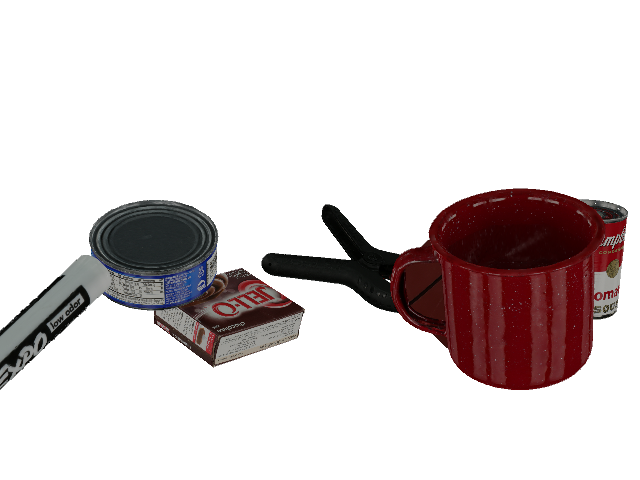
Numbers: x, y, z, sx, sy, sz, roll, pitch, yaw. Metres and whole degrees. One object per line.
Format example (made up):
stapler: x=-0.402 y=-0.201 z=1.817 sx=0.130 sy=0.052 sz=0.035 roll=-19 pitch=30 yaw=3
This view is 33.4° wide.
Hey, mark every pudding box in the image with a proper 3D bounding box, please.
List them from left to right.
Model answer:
pudding box: x=-0.085 y=0.070 z=0.997 sx=0.090 sy=0.039 sz=0.113 roll=30 pitch=31 yaw=35

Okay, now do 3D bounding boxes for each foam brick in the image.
foam brick: x=0.100 y=0.045 z=0.816 sx=0.078 sy=0.051 sz=0.053 roll=43 pitch=11 yaw=-28

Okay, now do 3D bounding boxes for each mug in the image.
mug: x=0.097 y=0.029 z=0.592 sx=0.117 sy=0.081 sz=0.093 roll=-2 pitch=30 yaw=10

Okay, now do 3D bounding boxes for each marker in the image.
marker: x=-0.131 y=0.049 z=0.441 sx=0.020 sy=0.020 sz=0.121 roll=0 pitch=36 yaw=39

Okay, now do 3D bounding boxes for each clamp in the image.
clamp: x=0.046 y=0.036 z=1.226 sx=0.210 sy=0.036 sz=0.164 roll=30 pitch=37 yaw=22

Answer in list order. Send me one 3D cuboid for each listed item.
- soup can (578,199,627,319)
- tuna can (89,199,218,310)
soup can: x=0.259 y=0.018 z=1.039 sx=0.068 sy=0.102 sz=0.068 roll=1 pitch=18 yaw=0
tuna can: x=-0.112 y=0.009 z=0.723 sx=0.086 sy=0.034 sz=0.086 roll=3 pitch=35 yaw=-2
